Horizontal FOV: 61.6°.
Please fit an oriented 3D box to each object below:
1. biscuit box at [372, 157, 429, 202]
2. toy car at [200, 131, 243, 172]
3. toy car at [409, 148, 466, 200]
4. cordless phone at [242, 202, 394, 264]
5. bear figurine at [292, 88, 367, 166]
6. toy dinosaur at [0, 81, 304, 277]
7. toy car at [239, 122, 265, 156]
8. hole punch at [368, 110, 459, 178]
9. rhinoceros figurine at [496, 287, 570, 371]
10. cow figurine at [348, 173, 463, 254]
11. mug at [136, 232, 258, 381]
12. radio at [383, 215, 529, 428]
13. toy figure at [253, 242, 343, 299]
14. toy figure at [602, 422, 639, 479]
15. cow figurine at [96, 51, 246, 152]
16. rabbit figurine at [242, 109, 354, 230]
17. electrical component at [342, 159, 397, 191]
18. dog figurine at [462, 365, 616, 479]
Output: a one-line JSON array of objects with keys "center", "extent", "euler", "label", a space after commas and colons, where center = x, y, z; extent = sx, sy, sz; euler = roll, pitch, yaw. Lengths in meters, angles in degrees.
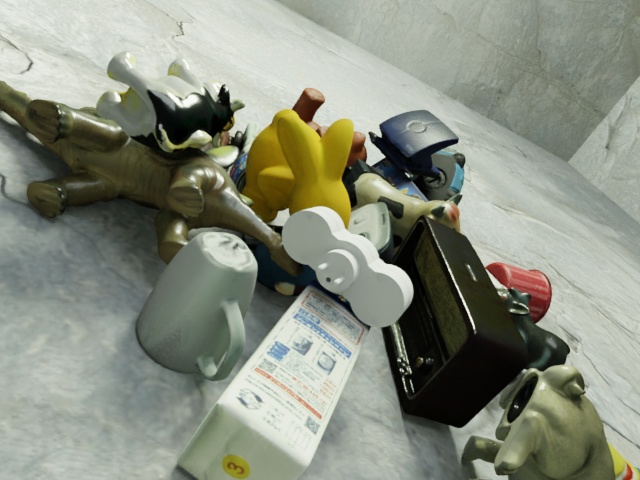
[{"center": [0.146, -0.066, 0.940], "extent": [0.062, 0.059, 0.203], "euler": [58, 2, -45], "label": "biscuit box"}, {"center": [-0.161, -0.136, 0.764], "extent": [0.089, 0.053, 0.202], "euler": [24, 28, -10], "label": "toy car"}, {"center": [0.225, -0.103, 1.060], "extent": [0.109, 0.102, 0.161], "euler": [15, 66, 15], "label": "toy car"}, {"center": [-0.001, -0.003, 0.692], "extent": [0.184, 0.088, 0.147], "euler": [10, 28, -1], "label": "cordless phone"}, {"center": [0.028, -0.174, 0.957], "extent": [0.196, 0.132, 0.120], "euler": [3, 62, -38], "label": "bear figurine"}, {"center": [-0.215, -0.090, 0.575], "extent": [0.472, 0.105, 0.198], "euler": [30, 20, 6], "label": "toy dinosaur"}, {"center": [-0.086, -0.131, 0.828], "extent": [0.073, 0.056, 0.202], "euler": [24, 28, -17], "label": "toy car"}, {"center": [0.171, -0.178, 0.970], "extent": [0.116, 0.092, 0.142], "euler": [-2, 44, -37], "label": "hole punch"}, {"center": [0.240, 0.116, 0.698], "extent": [0.190, 0.112, 0.073], "euler": [37, 27, -9], "label": "rhinoceros figurine"}, {"center": [0.123, -0.031, 0.773], "extent": [0.195, 0.127, 0.085], "euler": [35, 41, 28], "label": "cow figurine"}, {"center": [-0.094, 0.054, 0.445], "extent": [0.081, 0.107, 0.110], "euler": [8, 33, -38], "label": "mug"}, {"center": [0.134, 0.085, 0.609], "extent": [0.073, 0.131, 0.230], "euler": [23, 28, -15], "label": "radio"}, {"center": [-0.001, 0.043, 0.597], "extent": [0.154, 0.064, 0.057], "euler": [20, -16, 2], "label": "toy figure"}, {"center": [0.288, 0.255, 0.549], "extent": [0.180, 0.089, 0.082], "euler": [47, 14, 9], "label": "toy figure"}, {"center": [-0.125, -0.126, 0.527], "extent": [0.098, 0.068, 0.167], "euler": [39, 25, 12], "label": "cow figurine"}, {"center": [-0.009, -0.065, 0.610], "extent": [0.122, 0.162, 0.173], "euler": [0, 40, -23], "label": "rabbit figurine"}, {"center": [0.060, -0.094, 0.894], "extent": [0.119, 0.075, 0.048], "euler": [28, 25, -30], "label": "electrical component"}, {"center": [0.237, 0.216, 0.464], "extent": [0.191, 0.172, 0.121], "euler": [30, 36, 11], "label": "dog figurine"}]
